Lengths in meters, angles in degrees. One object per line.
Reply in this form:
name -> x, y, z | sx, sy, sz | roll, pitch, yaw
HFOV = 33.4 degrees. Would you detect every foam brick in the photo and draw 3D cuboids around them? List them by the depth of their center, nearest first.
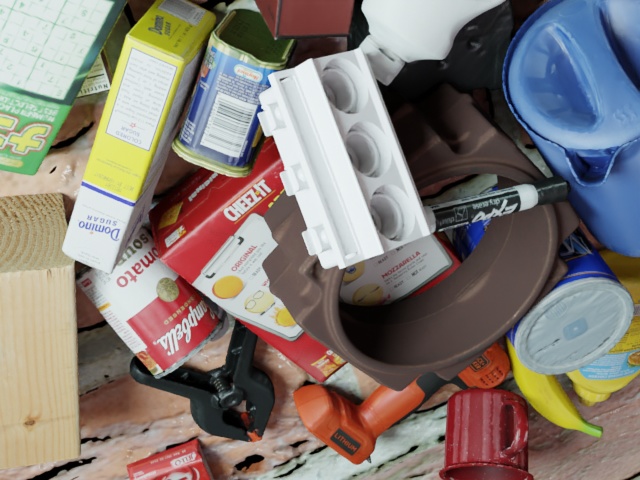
foam brick -> -0.013, -0.173, 0.699 | 0.051, 0.078, 0.053 | -7, 133, -17

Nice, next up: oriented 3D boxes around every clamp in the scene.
clamp -> -0.097, 0.133, 0.957 | 0.120, 0.039, 0.171 | -16, 133, -4

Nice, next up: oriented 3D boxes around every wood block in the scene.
wood block -> -0.236, 0.074, 0.820 | 0.090, 0.090, 0.206 | -6, 130, -18

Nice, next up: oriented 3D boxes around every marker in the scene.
marker -> 0.114, -0.023, 0.716 | 0.121, 0.020, 0.020 | -13, 133, -17

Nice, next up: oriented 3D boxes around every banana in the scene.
banana -> 0.218, 0.115, 1.043 | 0.070, 0.037, 0.197 | -13, 118, 24

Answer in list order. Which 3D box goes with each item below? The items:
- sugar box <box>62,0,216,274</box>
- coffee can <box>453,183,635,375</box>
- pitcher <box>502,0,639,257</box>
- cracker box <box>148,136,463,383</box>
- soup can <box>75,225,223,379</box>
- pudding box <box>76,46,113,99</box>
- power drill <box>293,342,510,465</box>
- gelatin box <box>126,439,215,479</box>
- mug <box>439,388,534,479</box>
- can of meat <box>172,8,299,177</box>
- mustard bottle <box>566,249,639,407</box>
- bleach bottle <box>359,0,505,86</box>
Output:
sugar box -> -0.125, -0.072, 0.730 | 0.048, 0.093, 0.176 | 25, 121, -5
coffee can -> 0.186, 0.029, 0.904 | 0.102, 0.140, 0.103 | -11, 132, -12
pitcher -> 0.235, -0.087, 0.818 | 0.149, 0.145, 0.242 | -41, 148, 3
cracker box -> -0.006, 0.001, 0.856 | 0.164, 0.072, 0.213 | -39, 130, 10
soup can -> -0.132, 0.046, 0.822 | 0.068, 0.068, 0.102 | -36, 99, 11
pudding box -> -0.190, -0.139, 0.689 | 0.090, 0.039, 0.113 | -16, 135, -7
power drill -> 0.071, 0.122, 0.998 | 0.188, 0.057, 0.184 | -35, 133, 10
gelatin box -> -0.140, 0.241, 1.040 | 0.073, 0.030, 0.089 | -18, 133, -5
mug -> 0.170, 0.193, 1.056 | 0.093, 0.081, 0.117 | 13, 153, -14
can of meat -> -0.055, -0.103, 0.725 | 0.057, 0.102, 0.084 | 21, 117, -4
mustard bottle -> 0.287, 0.095, 1.056 | 0.096, 0.058, 0.192 | -5, 130, -13
bleach bottle -> 0.115, -0.202, 0.677 | 0.102, 0.068, 0.251 | 32, 102, -30
